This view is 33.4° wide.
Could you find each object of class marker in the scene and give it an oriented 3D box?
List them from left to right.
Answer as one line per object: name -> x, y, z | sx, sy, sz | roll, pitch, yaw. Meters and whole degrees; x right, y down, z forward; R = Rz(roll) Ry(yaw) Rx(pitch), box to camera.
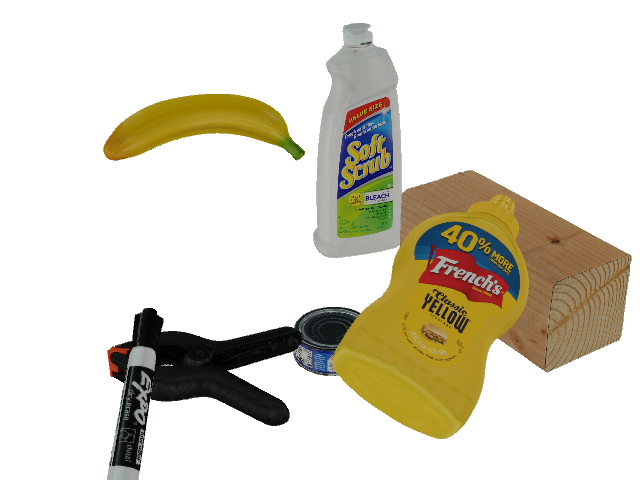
marker -> -0.115, 0.098, 0.663 | 0.020, 0.121, 0.020 | 4, -28, 2

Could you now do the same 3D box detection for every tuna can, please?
tuna can -> 0.014, 0.106, 1.133 | 0.086, 0.034, 0.086 | -1, 28, 0

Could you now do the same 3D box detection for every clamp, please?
clamp -> -0.097, 0.106, 0.936 | 0.171, 0.039, 0.120 | 11, 27, 10

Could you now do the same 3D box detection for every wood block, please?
wood block -> 0.169, 0.020, 0.968 | 0.090, 0.090, 0.206 | -18, 33, -27

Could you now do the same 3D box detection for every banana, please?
banana -> -0.110, -0.108, 0.999 | 0.197, 0.070, 0.037 | -4, -41, -26

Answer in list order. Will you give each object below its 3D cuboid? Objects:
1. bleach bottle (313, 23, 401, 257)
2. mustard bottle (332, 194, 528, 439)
bleach bottle -> 0.037, -0.110, 1.168 | 0.102, 0.251, 0.068 | -8, 25, -11
mustard bottle -> 0.092, 0.037, 0.741 | 0.096, 0.191, 0.058 | 32, -34, 4
